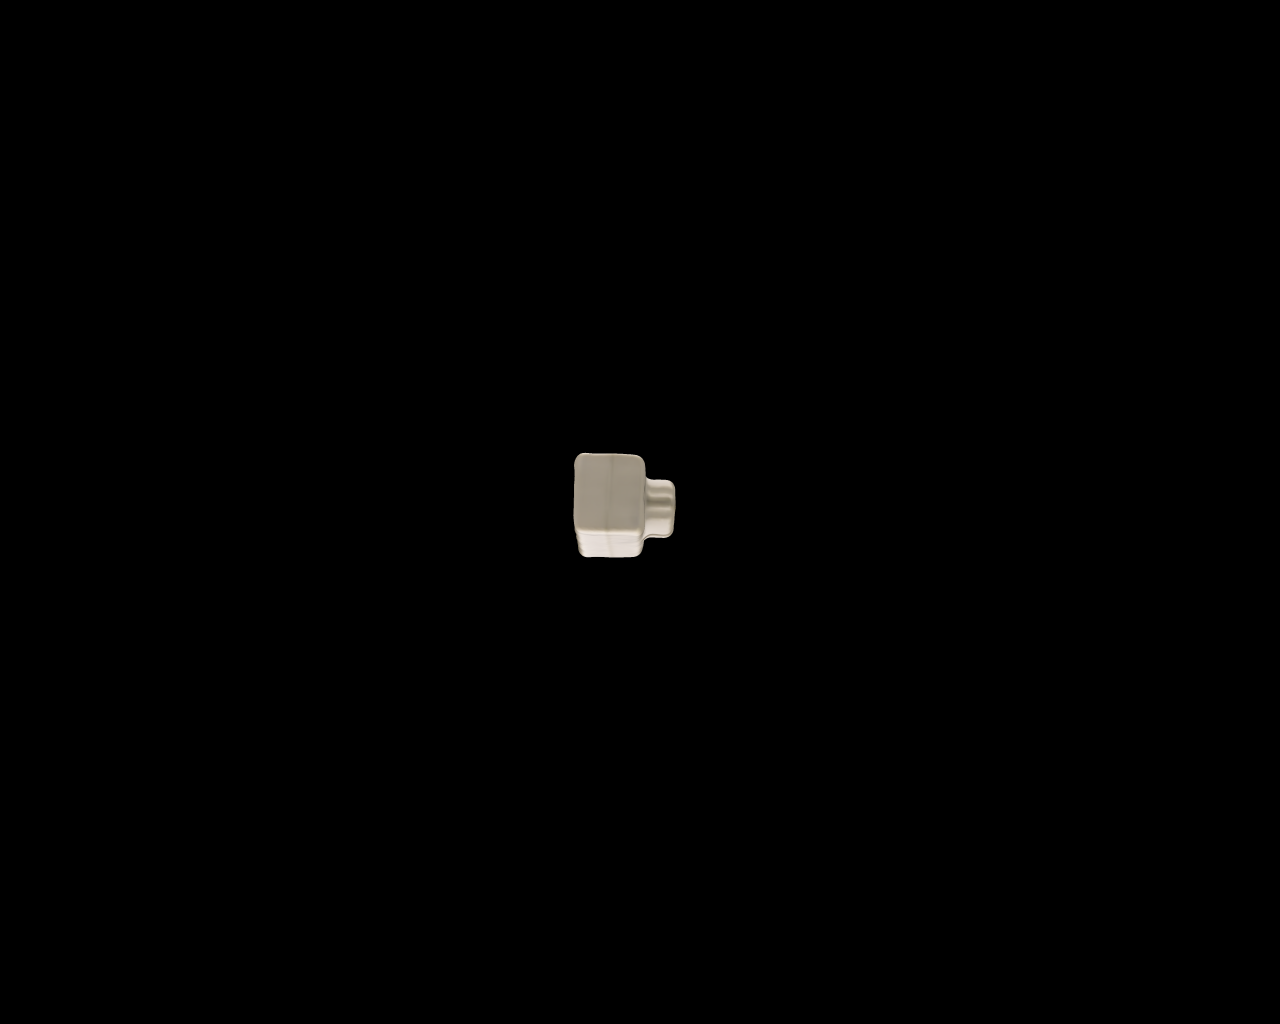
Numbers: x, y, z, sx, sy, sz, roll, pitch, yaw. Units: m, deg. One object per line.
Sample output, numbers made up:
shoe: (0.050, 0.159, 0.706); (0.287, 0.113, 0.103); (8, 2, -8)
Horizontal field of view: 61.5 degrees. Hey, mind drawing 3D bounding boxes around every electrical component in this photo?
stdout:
electrical component: (0.001, -0.003, 0.650); (0.076, 0.047, 0.083); (0, -13, 0)
